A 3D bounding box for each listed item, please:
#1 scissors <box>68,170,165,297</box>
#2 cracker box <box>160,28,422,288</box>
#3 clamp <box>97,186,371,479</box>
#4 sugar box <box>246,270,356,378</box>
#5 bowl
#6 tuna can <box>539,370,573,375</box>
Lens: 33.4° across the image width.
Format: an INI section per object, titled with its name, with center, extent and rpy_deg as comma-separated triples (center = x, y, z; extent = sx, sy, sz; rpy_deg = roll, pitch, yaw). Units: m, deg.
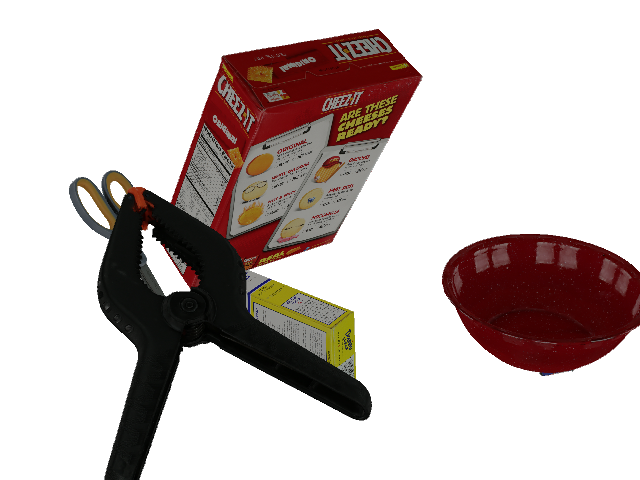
[scissors]
center = -0.200, 0.003, 1.183
extent = 0.016, 0.201, 0.096
rpy_deg = -27, 21, 35
[cracker box]
center = -0.032, -0.068, 0.894
extent = 0.163, 0.072, 0.214
rpy_deg = -18, -31, -37
[clamp]
center = -0.071, 0.051, 0.665
extent = 0.164, 0.210, 0.036
rpy_deg = -10, -33, -17
[sugar box]
center = -0.044, 0.094, 1.158
extent = 0.176, 0.093, 0.048
rpy_deg = 22, 38, 35
[bowl]
center = 0.175, 0.056, 0.842
extent = 0.162, 0.055, 0.162
rpy_deg = 0, 30, 0
[tuna can]
center = 0.229, 0.092, 1.074
extent = 0.034, 0.086, 0.086
rpy_deg = -13, -3, 12
